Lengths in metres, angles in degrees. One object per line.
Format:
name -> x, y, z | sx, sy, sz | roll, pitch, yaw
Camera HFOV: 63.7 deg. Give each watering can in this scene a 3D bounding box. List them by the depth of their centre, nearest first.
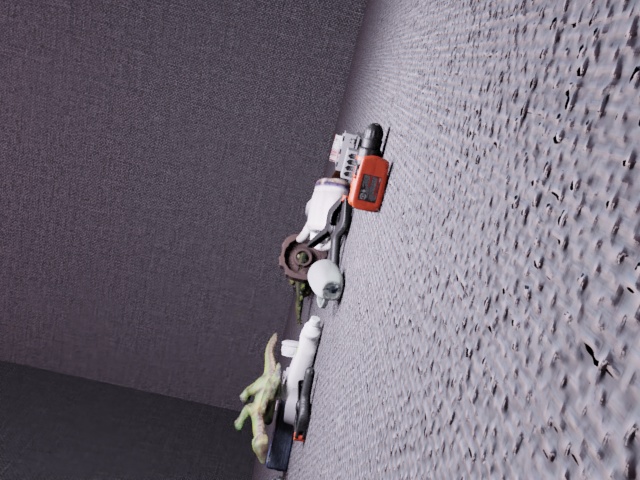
watering can -> 0.005, -0.079, 1.579 | 0.347, 0.104, 0.225 | 2, 79, 67

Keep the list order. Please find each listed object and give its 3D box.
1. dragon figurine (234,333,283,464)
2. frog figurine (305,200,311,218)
dragon figurine -> -0.146, 0.434, 1.511 | 0.238, 0.122, 0.420 | 131, 153, -53
frog figurine -> 0.003, -0.149, 2.006 | 0.136, 0.122, 0.161 | 41, -132, -73
